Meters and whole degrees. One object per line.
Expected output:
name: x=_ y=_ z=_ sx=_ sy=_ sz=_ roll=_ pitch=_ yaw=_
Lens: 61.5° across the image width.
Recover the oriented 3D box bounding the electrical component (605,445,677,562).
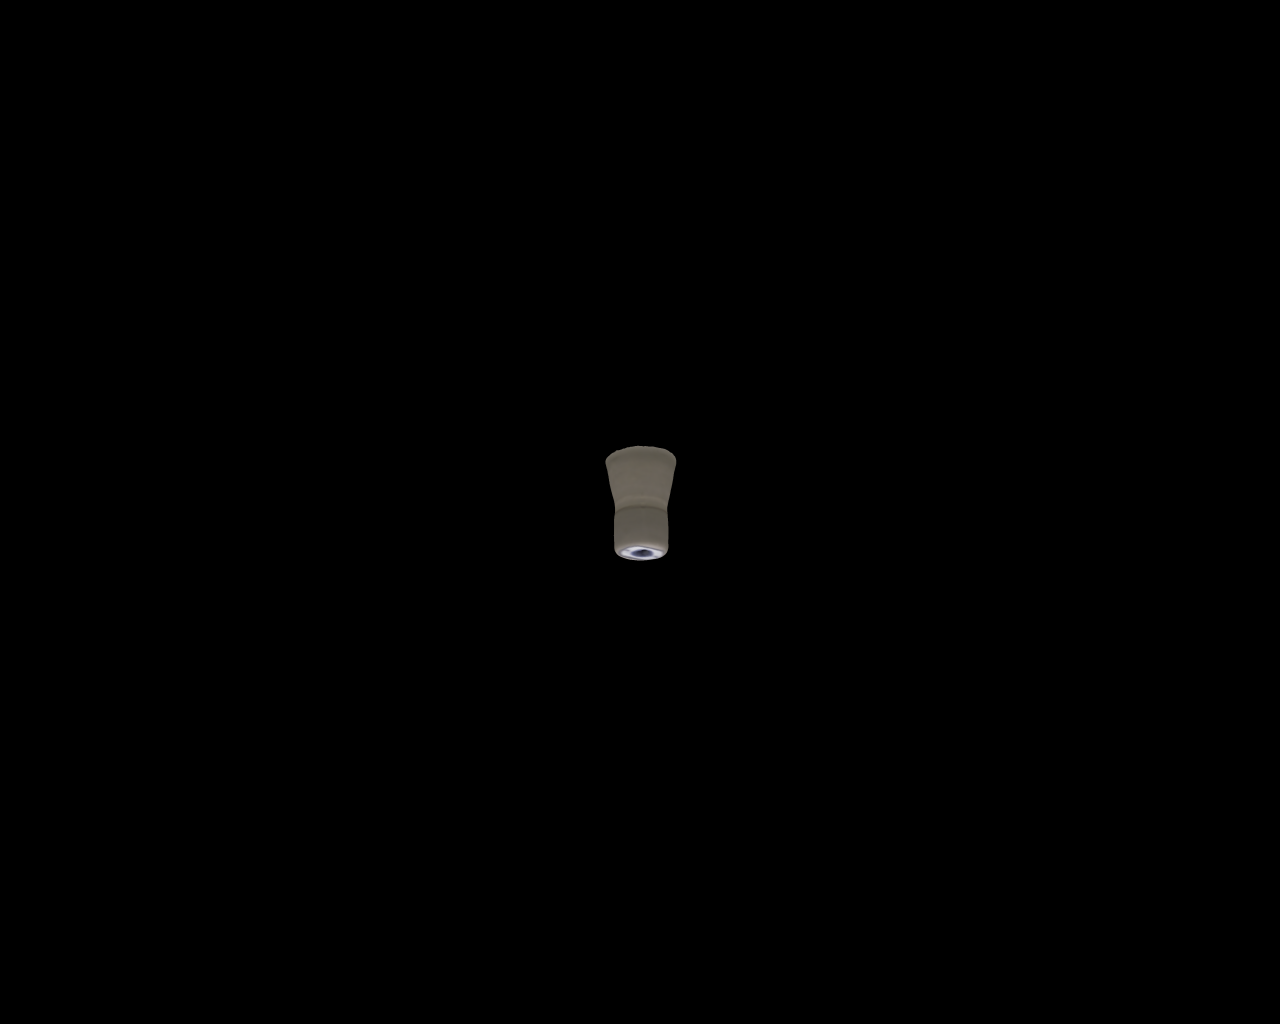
electrical component: x=0.001 y=-0.003 z=0.650 sx=0.044 sy=0.065 sz=0.044 roll=0 pitch=-21 yaw=0
